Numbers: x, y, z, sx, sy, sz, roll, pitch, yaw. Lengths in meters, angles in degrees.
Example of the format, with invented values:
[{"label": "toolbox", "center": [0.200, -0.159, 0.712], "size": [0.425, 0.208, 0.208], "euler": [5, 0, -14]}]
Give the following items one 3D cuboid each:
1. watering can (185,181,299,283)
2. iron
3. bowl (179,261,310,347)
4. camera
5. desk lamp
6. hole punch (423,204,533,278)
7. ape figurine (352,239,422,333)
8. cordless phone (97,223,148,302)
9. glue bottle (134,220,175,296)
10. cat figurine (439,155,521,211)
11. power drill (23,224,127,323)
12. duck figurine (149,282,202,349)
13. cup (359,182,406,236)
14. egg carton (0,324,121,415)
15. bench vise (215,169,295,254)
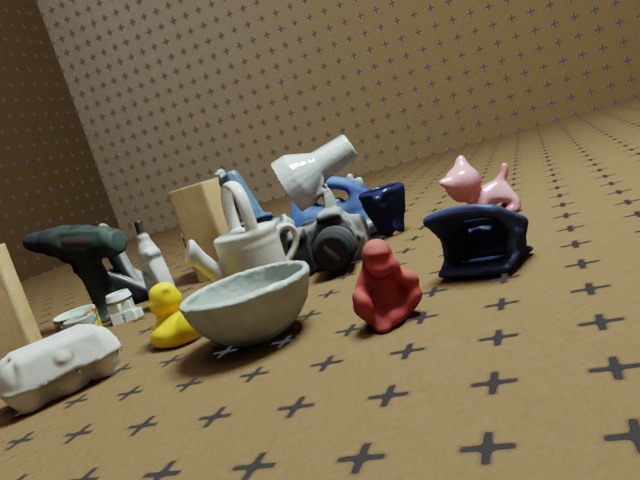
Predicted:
[{"label": "watering can", "center": [-0.117, 0.007, 0.872], "size": [0.100, 0.194, 0.173], "euler": [-8, 13, 45]}, {"label": "iron", "center": [0.037, -0.087, 1.325], "size": [0.257, 0.141, 0.119], "euler": [-12, 10, 30]}, {"label": "bowl", "center": [-0.084, 0.086, 0.710], "size": [0.167, 0.075, 0.167], "euler": [-17, 9, 3]}, {"label": "camera", "center": [0.009, 0.003, 0.958], "size": [0.143, 0.101, 0.137], "euler": [-16, 9, 10]}, {"label": "desk lamp", "center": [0.021, -0.100, 1.205], "size": [0.203, 0.213, 0.118], "euler": [-17, 9, 3]}, {"label": "hole punch", "center": [0.195, -0.009, 0.711], "size": [0.108, 0.091, 0.101], "euler": [-9, 12, 41]}, {"label": "ape figurine", "center": [0.068, 0.044, 0.623], "size": [0.077, 0.092, 0.076], "euler": [-17, 9, 4]}, {"label": "cordless phone", "center": [-0.434, 0.046, 1.265], "size": [0.094, 0.185, 0.147], "euler": [-19, 9, -12]}, {"label": "glue bottle", "center": [-0.320, 0.044, 1.095], "size": [0.037, 0.173, 0.078], "euler": [-24, 12, -38]}, {"label": "cat figurine", "center": [0.274, -0.094, 1.000], "size": [0.127, 0.118, 0.067], "euler": [-16, 9, 6]}, {"label": "power drill", "center": [-0.477, 0.065, 1.152], "size": [0.229, 0.208, 0.076], "euler": [-14, 10, 20]}, {"label": "duck figurine", "center": [-0.213, 0.103, 0.818], "size": [0.078, 0.086, 0.104], "euler": [-23, 11, -34]}, {"label": "cup", "center": [0.128, -0.054, 1.106], "size": [0.091, 0.095, 0.118], "euler": [-15, 9, 16]}, {"label": "egg carton", "center": [-0.339, 0.162, 0.743], "size": [0.151, 0.069, 0.107], "euler": [-23, 11, -35]}, {"label": "bench vise", "center": [-0.123, -0.046, 1.122], "size": [0.206, 0.220, 0.122], "euler": [-12, 11, 31]}]
